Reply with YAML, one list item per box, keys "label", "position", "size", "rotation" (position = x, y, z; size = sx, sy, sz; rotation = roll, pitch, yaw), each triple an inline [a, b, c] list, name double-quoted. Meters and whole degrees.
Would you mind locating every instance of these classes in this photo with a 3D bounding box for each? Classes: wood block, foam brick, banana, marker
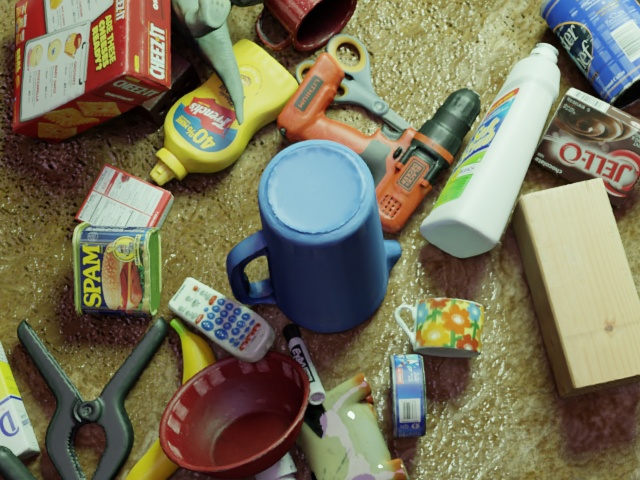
- label: "wood block"
  position: [0.273, 0.052, 1.118]
  size: [0.091, 0.090, 0.206]
  rotation: [-12, 74, 0]
- label: "foam brick"
  position: [-0.186, -0.179, 1.232]
  size: [0.051, 0.053, 0.078]
  rotation: [38, 81, 12]
- label: "banana"
  position: [-0.152, 0.186, 1.143]
  size: [0.070, 0.037, 0.198]
  rotation: [11, 75, 20]
- label: "marker"
  position: [-0.018, 0.128, 1.123]
  size: [0.020, 0.020, 0.121]
  rotation: [-23, 36, -2]

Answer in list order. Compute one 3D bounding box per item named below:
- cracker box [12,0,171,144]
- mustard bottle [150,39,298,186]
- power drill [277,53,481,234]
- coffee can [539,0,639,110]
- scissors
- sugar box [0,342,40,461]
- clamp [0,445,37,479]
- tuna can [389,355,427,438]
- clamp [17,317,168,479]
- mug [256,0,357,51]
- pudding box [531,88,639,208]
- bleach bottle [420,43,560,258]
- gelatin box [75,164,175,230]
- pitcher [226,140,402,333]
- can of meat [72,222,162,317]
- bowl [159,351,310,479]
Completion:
- label: "cracker box"
  position: [-0.255, -0.216, 1.183]
  size: [0.214, 0.072, 0.164]
  rotation: [-16, 70, 40]
- label: "mustard bottle"
  position: [-0.119, -0.134, 1.212]
  size: [0.096, 0.058, 0.191]
  rotation: [43, 82, 15]
- label: "power drill"
  position: [0.062, -0.127, 1.185]
  size: [0.188, 0.057, 0.184]
  rotation: [35, 88, 10]
- label: "coffee can"
  position: [0.324, -0.227, 1.181]
  size: [0.103, 0.103, 0.140]
  rotation: [-30, 75, -4]
- label: "scissors"
  position: [0.070, -0.171, 1.230]
  size: [0.202, 0.016, 0.096]
  rotation: [24, 78, 10]
- label: "sugar box"
  position: [-0.380, 0.167, 1.159]
  size: [0.093, 0.048, 0.176]
  rotation: [-25, 74, -3]
- label: "clamp"
  position: [-0.284, 0.282, 1.105]
  size: [0.171, 0.039, 0.120]
  rotation: [15, 117, 5]
- label: "tuna can"
  position: [0.091, 0.161, 1.104]
  size: [0.034, 0.086, 0.086]
  rotation: [-2, 75, 2]
- label: "clamp"
  position: [-0.238, 0.179, 1.149]
  size: [0.164, 0.036, 0.210]
  rotation: [-8, 77, 1]
- label: "mug"
  position: [-0.026, -0.271, 1.231]
  size: [0.117, 0.093, 0.081]
  rotation: [-45, 70, 13]
- label: "pudding box"
  position: [0.300, -0.101, 1.159]
  size: [0.113, 0.039, 0.090]
  rotation: [31, 122, 13]
- label: "bleach bottle"
  position: [0.199, -0.106, 1.171]
  size: [0.068, 0.103, 0.250]
  rotation: [31, 71, -13]
- label: "gelatin box"
  position: [-0.220, -0.036, 1.209]
  size: [0.089, 0.030, 0.073]
  rotation: [24, 80, 9]
- label: "pitcher"
  position: [-0.007, 0.001, 1.072]
  size: [0.145, 0.243, 0.149]
  rotation: [27, 73, 14]
- label: "can of meat"
  position: [-0.219, 0.034, 1.161]
  size: [0.084, 0.057, 0.102]
  rotation: [2, 102, 6]
- label: "bowl"
  position: [-0.078, 0.187, 1.077]
  size: [0.162, 0.055, 0.162]
  rotation: [-15, 34, 11]
